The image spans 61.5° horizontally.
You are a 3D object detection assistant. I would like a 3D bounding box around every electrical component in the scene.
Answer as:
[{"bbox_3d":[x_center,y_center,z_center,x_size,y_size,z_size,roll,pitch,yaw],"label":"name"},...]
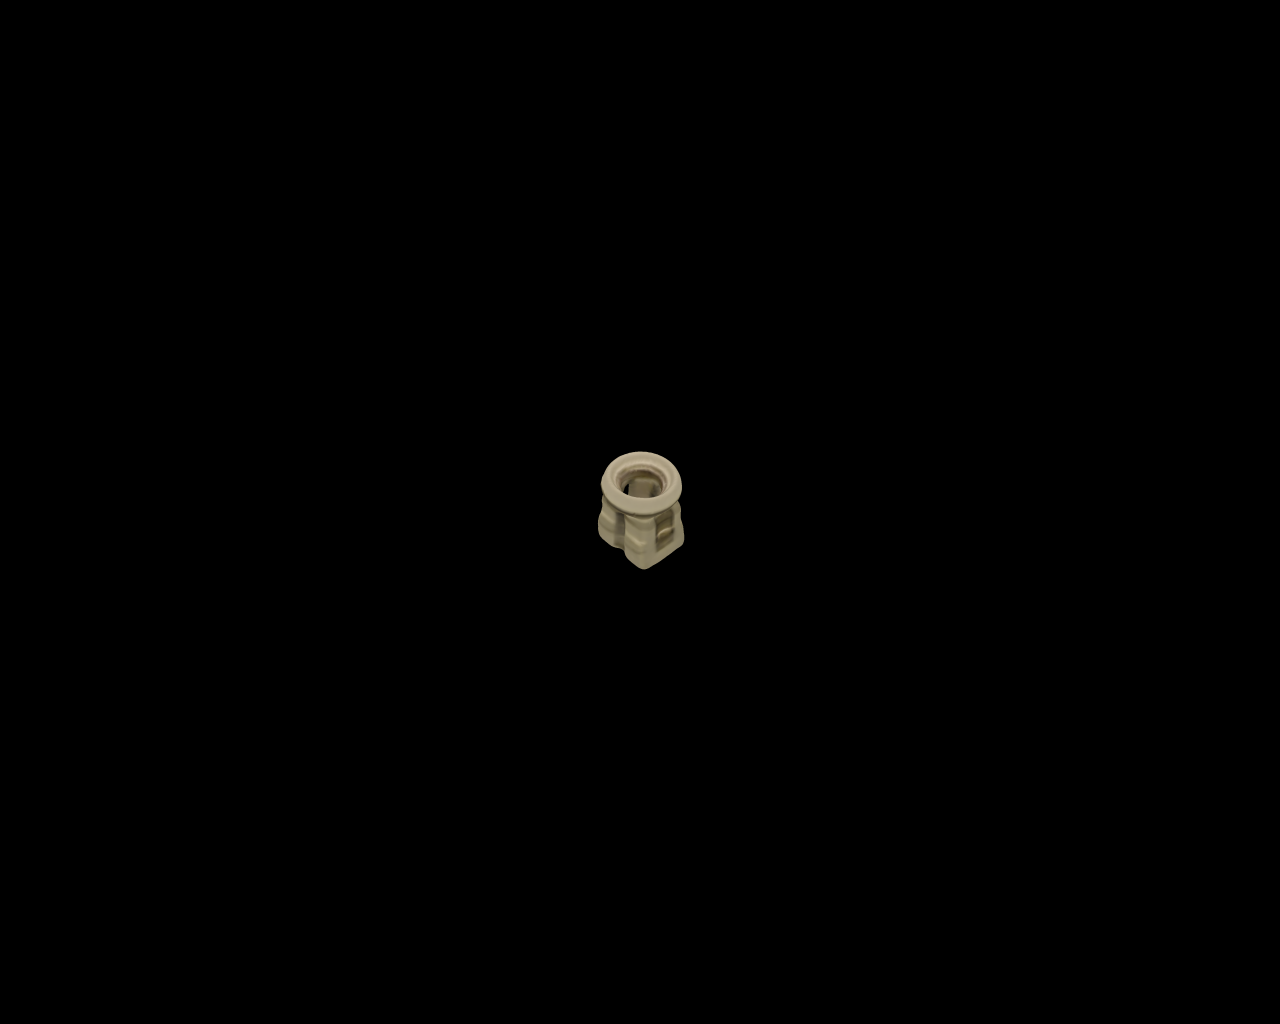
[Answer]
[{"bbox_3d":[0.001,-0.003,0.650,0.048,0.055,0.066,-33,54,-29],"label":"electrical component"}]
